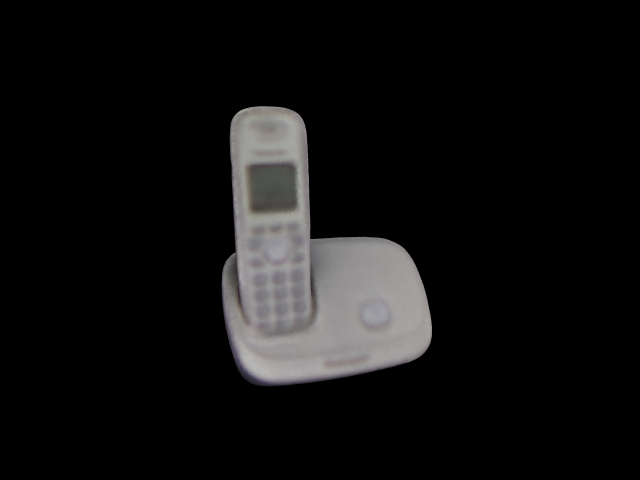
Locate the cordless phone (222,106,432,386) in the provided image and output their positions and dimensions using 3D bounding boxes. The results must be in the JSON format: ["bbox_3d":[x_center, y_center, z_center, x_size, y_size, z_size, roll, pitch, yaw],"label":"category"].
[{"bbox_3d":[0.004,0.001,0.400,0.148,0.185,0.094,-6,17,-19],"label":"cordless phone"}]
